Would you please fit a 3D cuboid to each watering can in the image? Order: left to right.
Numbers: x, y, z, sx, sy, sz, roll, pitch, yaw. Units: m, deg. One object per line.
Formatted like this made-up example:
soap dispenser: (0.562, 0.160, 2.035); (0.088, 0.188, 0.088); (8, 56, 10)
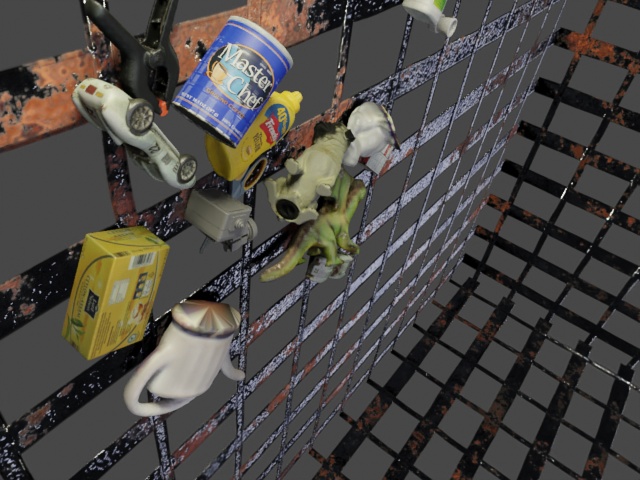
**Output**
watering can: (-0.221, 0.218, 0.988); (0.347, 0.105, 0.223); (5, 113, -63)

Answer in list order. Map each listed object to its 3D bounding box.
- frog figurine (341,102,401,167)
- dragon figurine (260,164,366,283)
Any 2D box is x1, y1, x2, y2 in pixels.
frog figurine: (0.081, -0.223, 1.121); (0.159, 0.124, 0.136); (-22, 165, 5)
dragon figurine: (0.004, -0.059, 1.168); (0.414, 0.122, 0.240); (-21, 119, -58)
